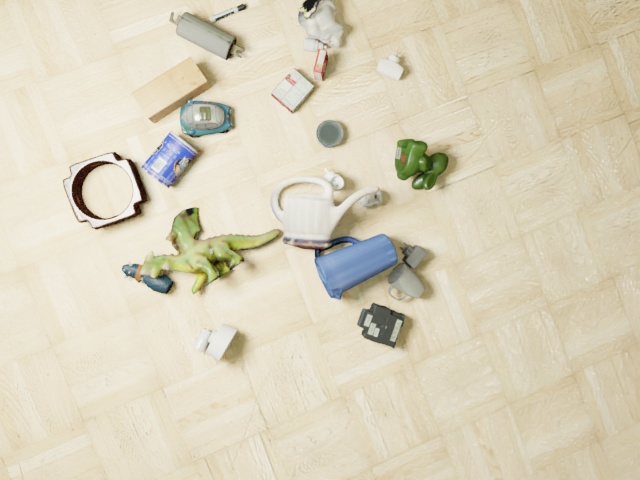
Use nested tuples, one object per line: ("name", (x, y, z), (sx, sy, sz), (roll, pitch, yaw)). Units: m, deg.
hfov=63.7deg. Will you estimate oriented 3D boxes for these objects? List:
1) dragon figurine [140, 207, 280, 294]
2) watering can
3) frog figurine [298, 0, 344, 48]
("dragon figurine", (-0.347, 0.005, 1.556), (0.414, 0.243, 0.121), (-36, -3, -20))
("watering can", (0.005, -0.078, 1.552), (0.348, 0.223, 0.104), (5, 6, 21))
("frog figurine", (0.011, -0.679, 1.608), (0.122, 0.140, 0.157), (3, -29, 38))
